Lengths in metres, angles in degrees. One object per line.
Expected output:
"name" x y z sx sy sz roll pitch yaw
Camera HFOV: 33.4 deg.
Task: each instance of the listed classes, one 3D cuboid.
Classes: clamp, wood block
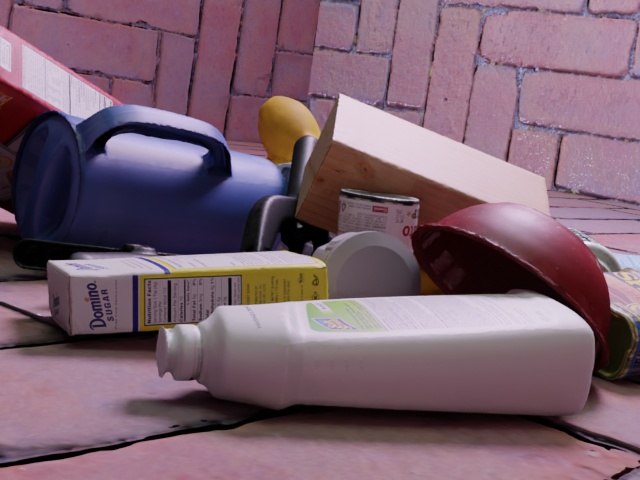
"clamp" -0.147 0.023 0.849 0.171 0.039 0.120 4 9 -28
"clamp" -0.006 0.001 0.981 0.036 0.164 0.209 -32 8 31
"wood block" 0.092 -0.037 0.954 0.206 0.090 0.090 21 35 -8

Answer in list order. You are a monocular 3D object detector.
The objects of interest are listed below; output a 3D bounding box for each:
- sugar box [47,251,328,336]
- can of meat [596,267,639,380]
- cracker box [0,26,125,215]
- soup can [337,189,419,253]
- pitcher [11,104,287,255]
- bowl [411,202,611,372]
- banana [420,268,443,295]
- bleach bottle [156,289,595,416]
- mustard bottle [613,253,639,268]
"sugar box" -0.091 0.035 0.729 0.176 0.048 0.093 -4 6 -21
"can of meat" 0.228 0.063 0.807 0.083 0.057 0.102 -2 24 -32
"cracker box" -0.288 -0.103 1.024 0.164 0.072 0.213 -21 -30 26
"soup can" 0.042 0.013 0.874 0.068 0.102 0.068 7 6 -1
"pitcher" -0.145 -0.043 0.981 0.242 0.145 0.149 5 4 -40
"bowl" 0.145 0.023 0.754 0.162 0.055 0.162 36 -15 11
"banana" 0.095 0.034 1.011 0.070 0.037 0.197 14 9 24
"bleach bottle" 0.029 0.065 0.627 0.250 0.068 0.103 3 10 -19
"mustard bottle" 0.295 0.038 1.107 0.191 0.058 0.096 7 9 -3
